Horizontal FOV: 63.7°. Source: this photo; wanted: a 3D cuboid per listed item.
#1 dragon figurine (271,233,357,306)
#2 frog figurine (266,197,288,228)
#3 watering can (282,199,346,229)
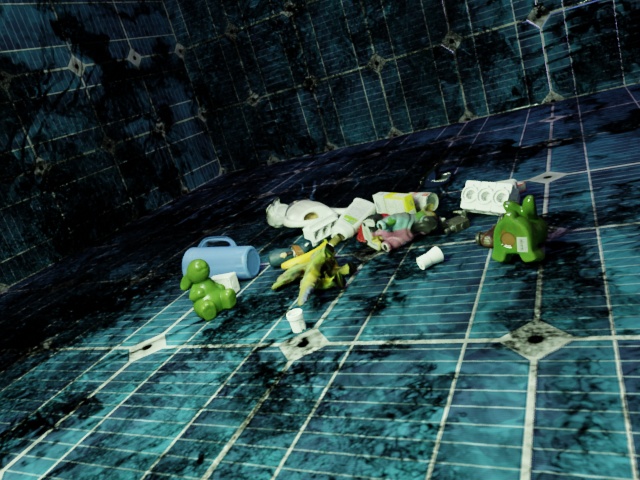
[{"bbox_3d":[-0.038,0.105,1.482,0.240,0.122,0.417,-26,7,36],"label":"dragon figurine"},{"bbox_3d":[-0.140,-0.096,2.170,0.160,0.121,0.139,26,20,11],"label":"frog figurine"},{"bbox_3d":[0.006,-0.102,2.020,0.349,0.103,0.226,-12,18,-24],"label":"watering can"}]
